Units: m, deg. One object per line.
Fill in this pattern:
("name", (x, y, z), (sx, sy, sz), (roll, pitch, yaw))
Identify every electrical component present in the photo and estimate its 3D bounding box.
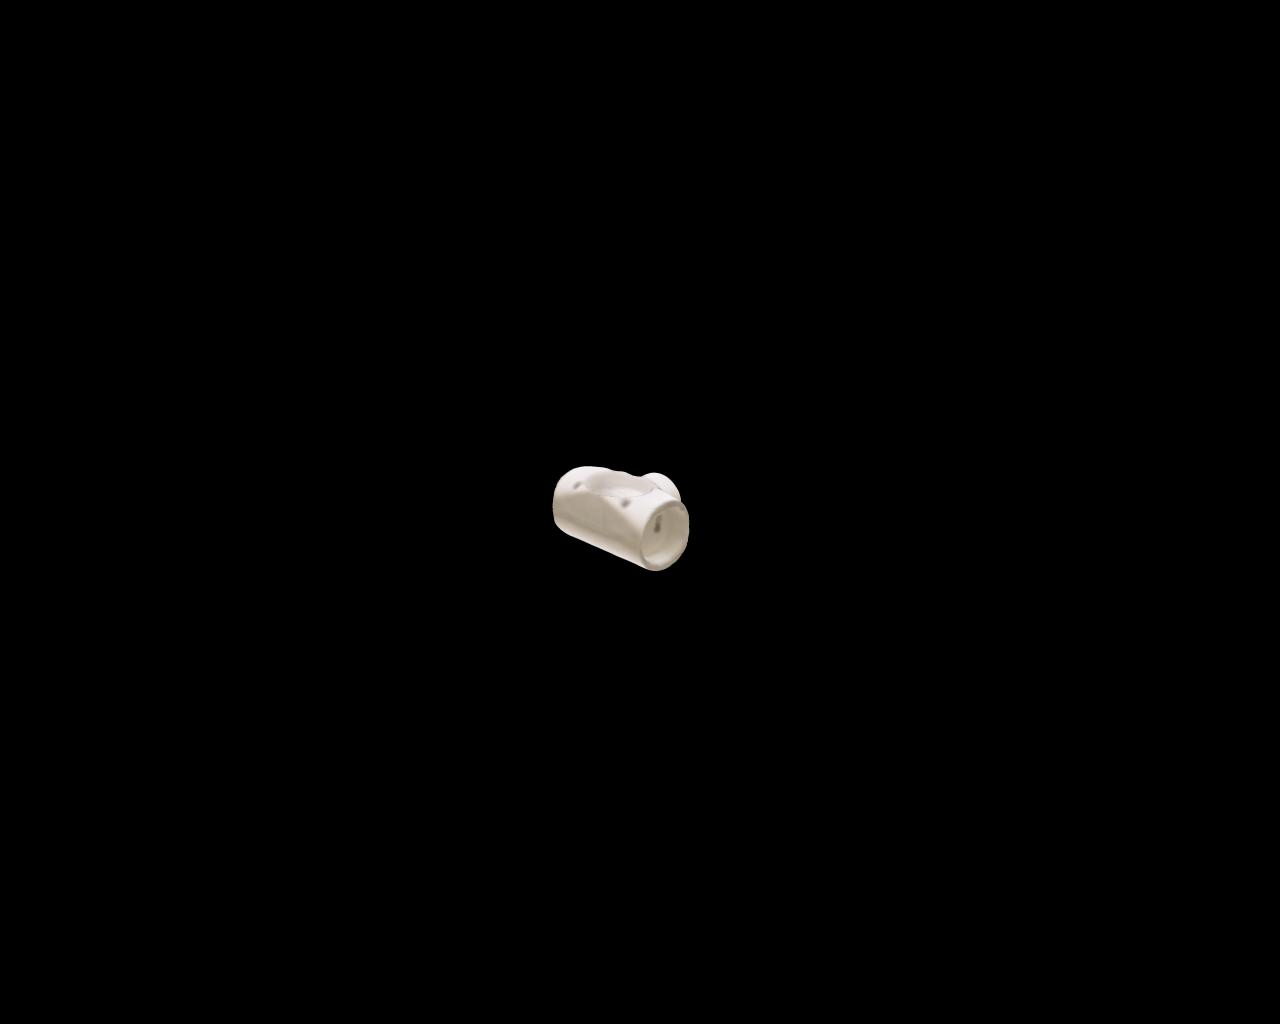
("electrical component", (0.001, -0.003, 0.650), (0.079, 0.044, 0.077), (-22, 32, -40))
